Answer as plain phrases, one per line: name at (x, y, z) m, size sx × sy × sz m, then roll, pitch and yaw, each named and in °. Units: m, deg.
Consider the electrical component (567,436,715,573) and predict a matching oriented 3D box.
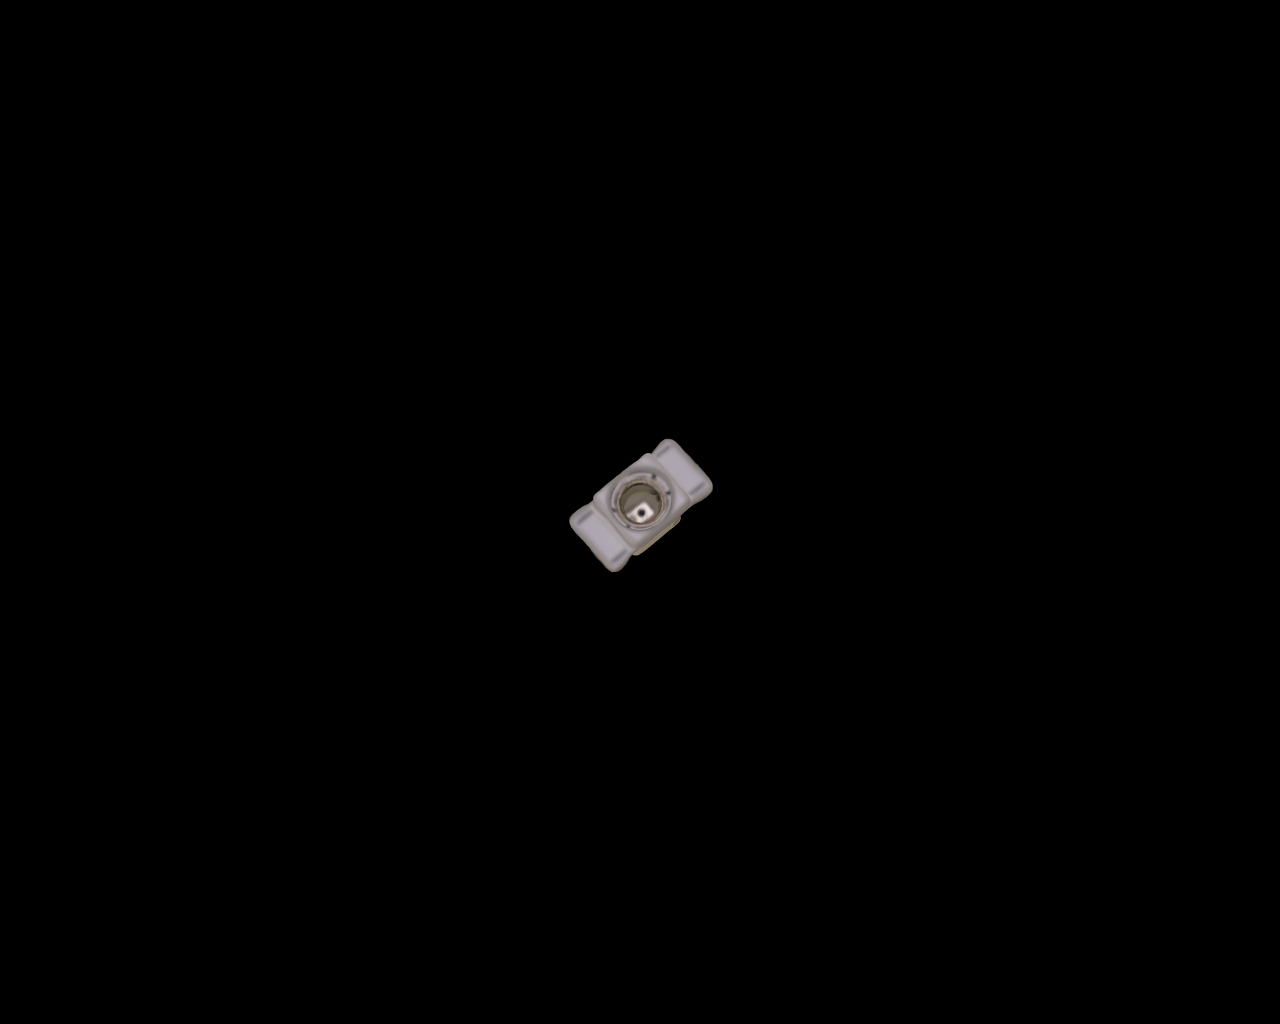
electrical component at (0.001, -0.003, 0.650) m, size 0.081 × 0.042 × 0.063 m, roll -38°, pitch -9°, yaw -7°
